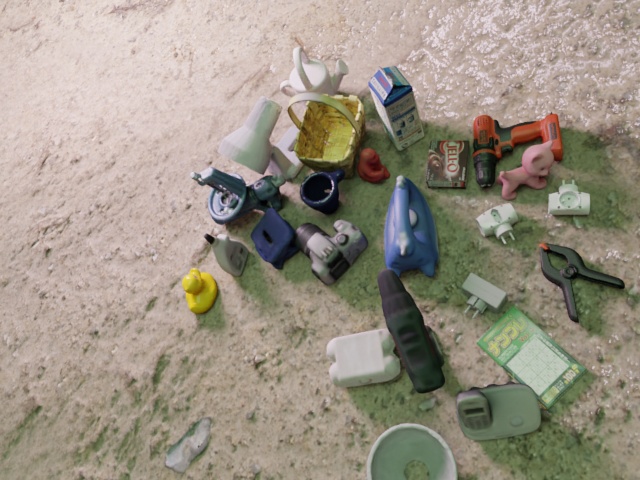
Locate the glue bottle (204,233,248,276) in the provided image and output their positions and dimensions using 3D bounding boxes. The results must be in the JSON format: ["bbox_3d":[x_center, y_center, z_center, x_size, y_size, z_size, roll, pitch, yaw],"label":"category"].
[{"bbox_3d":[-0.221,0.022,1.319,0.037,0.173,0.078,9,71,22],"label":"glue bottle"}]

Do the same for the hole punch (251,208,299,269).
[{"bbox_3d":[-0.107,-0.003,1.339,0.101,0.091,0.108,-39,61,-1],"label":"hole punch"}]

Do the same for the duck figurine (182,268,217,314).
[{"bbox_3d":[-0.294,0.117,1.352,0.077,0.086,0.104,-3,66,17],"label":"duck figurine"}]

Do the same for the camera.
[{"bbox_3d":[0.012,0.005,1.290,0.143,0.101,0.136,-47,61,-5],"label":"camera"}]

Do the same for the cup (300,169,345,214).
[{"bbox_3d":[0.019,-0.110,1.341,0.118,0.095,0.091,-40,61,-1],"label":"cup"}]

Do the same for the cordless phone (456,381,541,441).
[{"bbox_3d":[0.312,0.296,1.013,0.147,0.185,0.094,-16,63,12],"label":"cordless phone"}]

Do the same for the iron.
[{"bbox_3d":[0.183,-0.050,1.233,0.118,0.142,0.258,-8,65,15],"label":"iron"}]

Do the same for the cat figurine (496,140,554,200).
[{"bbox_3d":[0.437,-0.153,1.206,0.127,0.118,0.067,-22,62,8],"label":"cat figurine"}]

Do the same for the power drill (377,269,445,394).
[{"bbox_3d":[0.176,0.185,1.094,0.075,0.209,0.229,-24,62,8],"label":"power drill"}]

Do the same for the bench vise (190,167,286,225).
[{"bbox_3d":[-0.197,-0.130,1.351,0.207,0.220,0.121,-34,61,2],"label":"bench vise"}]

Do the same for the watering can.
[{"bbox_3d":[-0.017,-0.404,1.425,0.173,0.194,0.100,-29,61,5],"label":"watering can"}]

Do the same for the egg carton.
[{"bbox_3d":[0.088,0.244,1.177,0.150,0.069,0.107,-14,64,12],"label":"egg carton"}]

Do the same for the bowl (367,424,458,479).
[{"bbox_3d":[0.174,0.431,1.063,0.167,0.075,0.167,-7,65,16],"label":"bowl"}]

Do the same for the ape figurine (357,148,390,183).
[{"bbox_3d":[0.119,-0.181,1.340,0.076,0.092,0.078,-2,67,18],"label":"ape figurine"}]

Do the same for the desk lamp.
[{"bbox_3d":[-0.126,-0.232,1.376,0.117,0.214,0.203,30,79,27],"label":"desk lamp"}]
